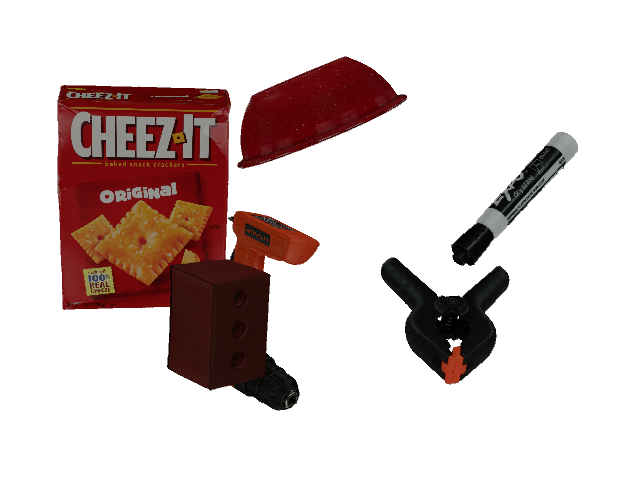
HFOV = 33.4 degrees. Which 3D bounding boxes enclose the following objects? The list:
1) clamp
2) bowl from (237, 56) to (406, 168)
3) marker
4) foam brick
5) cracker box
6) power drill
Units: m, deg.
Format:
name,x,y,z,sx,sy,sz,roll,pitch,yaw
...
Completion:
name,x,y,z,sx,sy,sz,roll,pitch,yaw
clamp,0.124,0.066,0.956,0.120,0.039,0.171,-5,33,-4
bowl,-0.009,-0.119,0.938,0.162,0.055,0.162,-22,10,4
marker,0.127,-0.027,0.699,0.121,0.020,0.020,-45,20,-21
foam brick,-0.072,0.057,0.752,0.052,0.078,0.051,-9,17,-42
cracker box,-0.174,-0.040,1.053,0.164,0.214,0.072,0,21,-10
power drill,-0.068,0.074,1.176,0.185,0.188,0.057,28,11,40
